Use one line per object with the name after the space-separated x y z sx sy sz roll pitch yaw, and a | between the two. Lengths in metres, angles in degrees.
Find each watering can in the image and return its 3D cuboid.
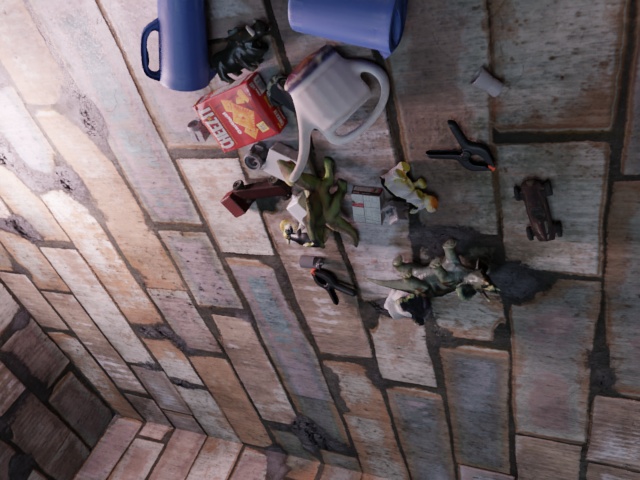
0.000 -0.316 1.244 0.345 0.105 0.223 -40 100 11 | watering can

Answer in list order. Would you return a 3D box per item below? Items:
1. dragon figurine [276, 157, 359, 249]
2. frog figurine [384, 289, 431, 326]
0.004 -0.072 1.437 0.121 0.248 0.404 -16 120 30 | dragon figurine
0.284 0.208 1.682 0.137 0.123 0.159 23 173 -8 | frog figurine
